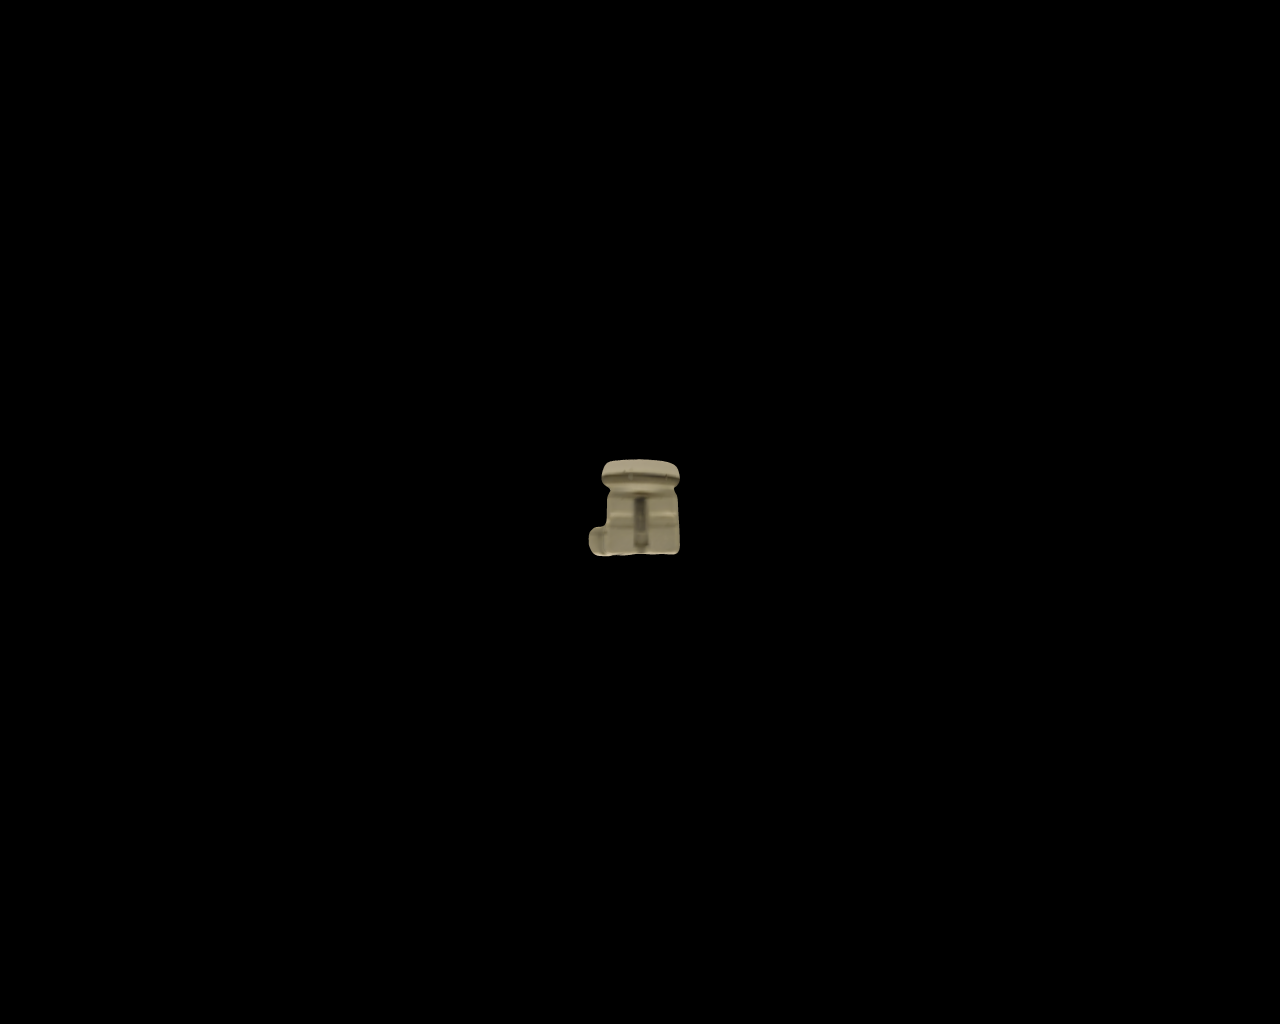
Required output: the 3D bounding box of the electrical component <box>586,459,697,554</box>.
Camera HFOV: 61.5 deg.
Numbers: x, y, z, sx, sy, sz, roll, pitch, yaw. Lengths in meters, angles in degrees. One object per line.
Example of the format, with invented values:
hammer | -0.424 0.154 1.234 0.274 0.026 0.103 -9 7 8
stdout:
electrical component | 0.001 -0.003 0.650 0.066 0.055 0.048 0 -4 -2
